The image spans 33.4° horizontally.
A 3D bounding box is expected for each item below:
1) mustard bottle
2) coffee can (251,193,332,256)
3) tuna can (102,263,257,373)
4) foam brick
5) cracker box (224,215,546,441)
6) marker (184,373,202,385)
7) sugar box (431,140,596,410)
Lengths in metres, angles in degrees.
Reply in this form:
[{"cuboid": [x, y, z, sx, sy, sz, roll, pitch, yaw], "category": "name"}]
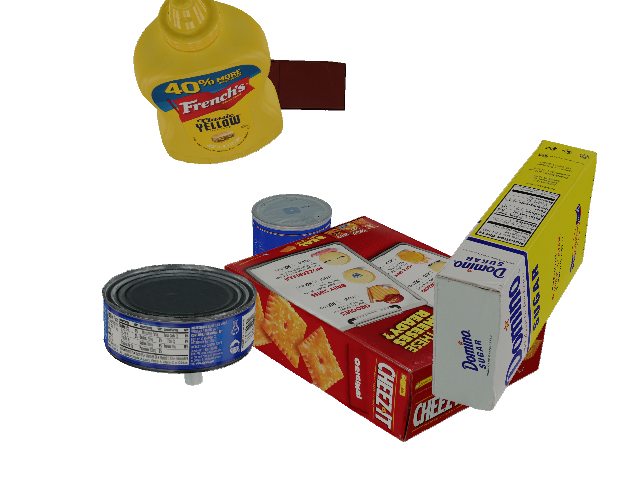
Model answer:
[{"cuboid": [-0.082, -0.121, 0.769, 0.096, 0.058, 0.191, -12, -21, -1], "category": "mustard bottle"}, {"cuboid": [-0.037, 0.023, 1.388, 0.103, 0.140, 0.103, 1, 26, -1], "category": "coffee can"}, {"cuboid": [-0.079, 0.043, 0.599, 0.086, 0.034, 0.086, 3, 18, -1], "category": "tuna can"}, {"cuboid": [-0.017, -0.167, 1.146, 0.078, 0.051, 0.053, -1, 12, -19], "category": "foam brick"}, {"cuboid": [0.049, 0.063, 0.869, 0.163, 0.072, 0.214, -20, 33, -38], "category": "cracker box"}, {"cuboid": [-0.138, 0.092, 1.111, 0.020, 0.121, 0.020, -4, 16, 1], "category": "marker"}, {"cuboid": [0.125, 0.018, 0.671, 0.048, 0.093, 0.176, 14, 38, 23], "category": "sugar box"}]
